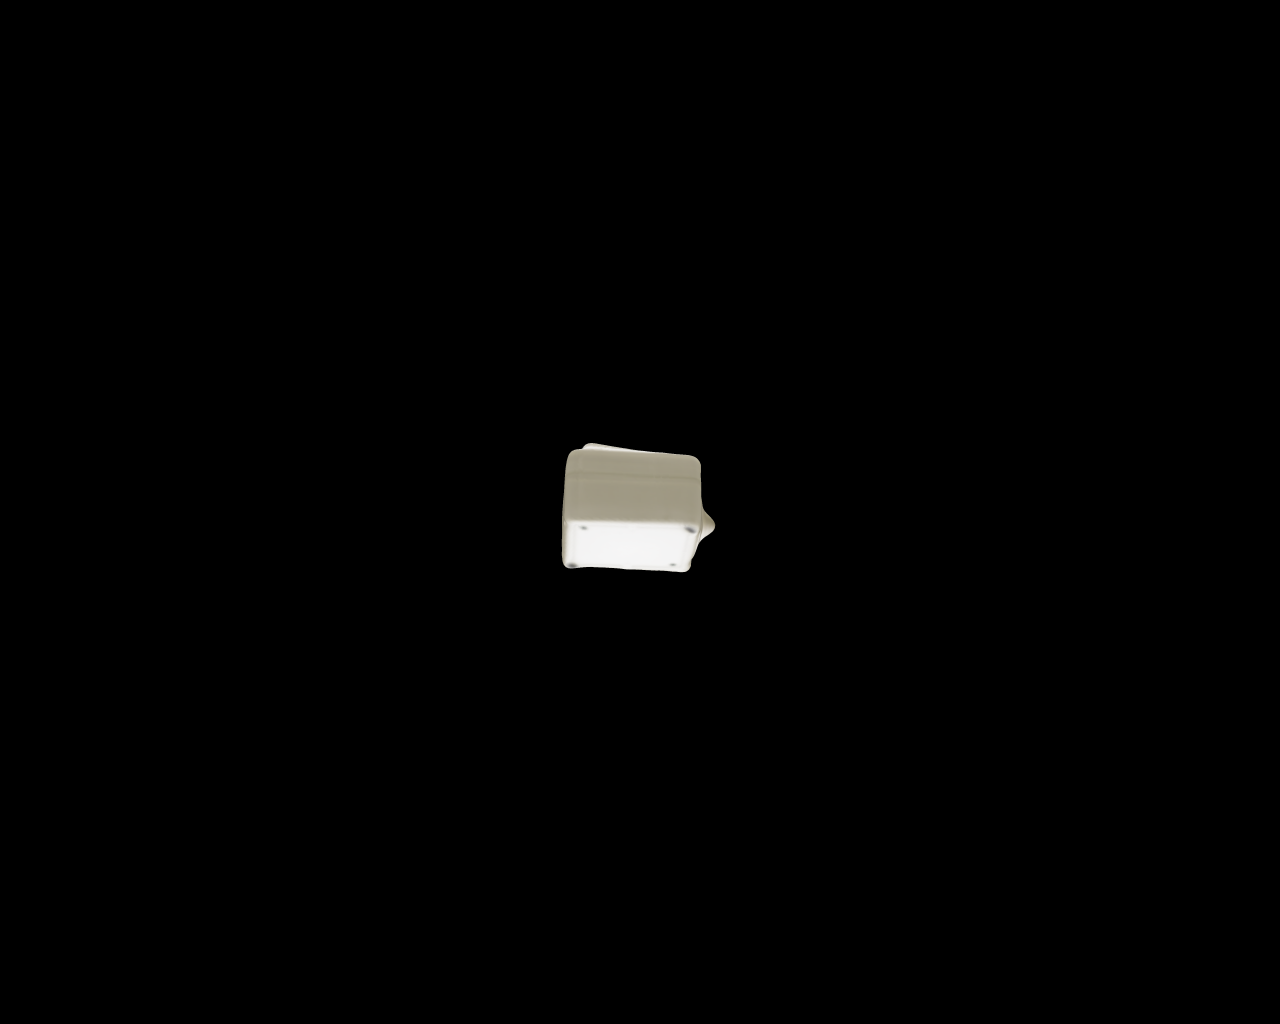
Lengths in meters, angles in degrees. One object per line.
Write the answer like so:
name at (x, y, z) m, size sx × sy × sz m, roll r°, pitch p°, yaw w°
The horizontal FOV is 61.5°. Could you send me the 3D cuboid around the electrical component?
electrical component at (0.001, -0.003, 0.650) m, size 0.096 × 0.061 × 0.061 m, roll 3°, pitch -32°, yaw -5°
